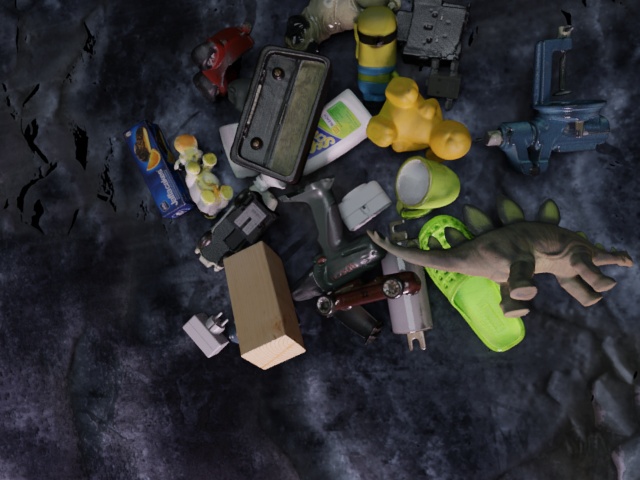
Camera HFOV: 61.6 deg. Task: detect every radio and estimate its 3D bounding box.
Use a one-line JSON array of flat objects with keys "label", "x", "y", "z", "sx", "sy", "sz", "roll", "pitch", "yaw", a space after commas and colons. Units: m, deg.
[{"label": "radio", "x": -0.069, "y": -0.225, "z": 0.968, "sx": 0.131, "sy": 0.073, "sz": 0.229, "roll": 18, "pitch": 91, "yaw": 6}]

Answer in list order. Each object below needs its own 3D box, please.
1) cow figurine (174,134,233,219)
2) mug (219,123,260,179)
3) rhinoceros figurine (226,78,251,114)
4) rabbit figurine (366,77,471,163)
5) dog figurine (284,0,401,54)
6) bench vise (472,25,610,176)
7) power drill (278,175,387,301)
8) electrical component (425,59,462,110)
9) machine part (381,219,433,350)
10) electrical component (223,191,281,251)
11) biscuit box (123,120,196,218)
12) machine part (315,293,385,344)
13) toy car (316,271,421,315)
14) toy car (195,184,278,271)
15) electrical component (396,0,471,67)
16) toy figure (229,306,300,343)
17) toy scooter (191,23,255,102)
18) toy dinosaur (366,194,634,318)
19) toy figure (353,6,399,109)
[{"label": "cow figurine", "x": -0.243, "y": -0.128, "z": 1.084, "sx": 0.068, "sy": 0.098, "sz": 0.167, "roll": -23, "pitch": 77, "yaw": -28}, {"label": "mug", "x": -0.138, "y": -0.178, "z": 1.067, "sx": 0.110, "sy": 0.081, "sz": 0.107, "roll": -8, "pitch": 99, "yaw": -6}, {"label": "rhinoceros figurine", "x": -0.085, "y": -0.296, "z": 1.046, "sx": 0.190, "sy": 0.073, "sz": 0.112, "roll": -18, "pitch": 92, "yaw": -1}, {"label": "rabbit figurine", "x": 0.191, "y": -0.187, "z": 0.952, "sx": 0.173, "sy": 0.162, "sz": 0.122, "roll": 31, "pitch": 95, "yaw": 32}, {"label": "dog figurine", "x": 0.039, "y": -0.415, "z": 1.020, "sx": 0.172, "sy": 0.121, "sz": 0.190, "roll": 37, "pitch": 107, "yaw": 22}, {"label": "bench vise", "x": 0.387, "y": -0.237, "z": 0.919, "sx": 0.224, "sy": 0.129, "sz": 0.240, "roll": -2, "pitch": 107, "yaw": 4}, {"label": "power drill", "x": -0.002, "y": -0.003, "z": 1.001, "sx": 0.232, "sy": 0.086, "sz": 0.207, "roll": -22, "pitch": 88, "yaw": 34}, {"label": "electrical component", "x": 0.226, "y": -0.285, "z": 0.990, "sx": 0.063, "sy": 0.021, "sz": 0.093, "roll": 11, "pitch": 132, "yaw": 15}, {"label": "machine part", "x": 0.158, "y": 0.084, "z": 0.997, "sx": 0.079, "sy": 0.079, "sz": 0.243, "roll": -10, "pitch": 88, "yaw": 12}, {"label": "electrical component", "x": -0.141, "y": -0.030, "z": 1.023, "sx": 0.119, "sy": 0.048, "sz": 0.075, "roll": -42, "pitch": 88, "yaw": 7}, {"label": "biscuit box", "x": -0.330, "y": -0.144, "z": 1.110, "sx": 0.063, "sy": 0.059, "sz": 0.202, "roll": -28, "pitch": 84, "yaw": 10}, {"label": "machine part", "x": 0.061, "y": 0.137, "z": 1.033, "sx": 0.139, "sy": 0.039, "sz": 0.084, "roll": 43, "pitch": 93, "yaw": 21}, {"label": "toy car", "x": 0.082, "y": 0.092, "z": 0.948, "sx": 0.202, "sy": 0.089, "sz": 0.053, "roll": -17, "pitch": 84, "yaw": 33}, {"label": "toy car", "x": -0.169, "y": -0.025, "z": 1.079, "sx": 0.073, "sy": 0.056, "sz": 0.201, "roll": 43, "pitch": 99, "yaw": 2}, {"label": "electrical component", "x": 0.204, "y": -0.385, "z": 1.001, "sx": 0.134, "sy": 0.058, "sz": 0.114, "roll": 11, "pitch": 90, "yaw": 11}, {"label": "toy figure", "x": -0.116, "y": 0.171, "z": 1.067, "sx": 0.154, "sy": 0.057, "sz": 0.064, "roll": -21, "pitch": 58, "yaw": 13}, {"label": "toy scooter", "x": -0.182, "y": -0.349, "z": 1.035, "sx": 0.075, "sy": 0.184, "sz": 0.135, "roll": 43, "pitch": 77, "yaw": 1}, {"label": "toy dinosaur", "x": 0.318, "y": 0.025, "z": 0.905, "sx": 0.471, "sy": 0.105, "sz": 0.199, "roll": -1, "pitch": 54, "yaw": -13}, {"label": "toy figure", "x": 0.107, "y": -0.329, "z": 0.979, "sx": 0.082, "sy": 0.089, "sz": 0.179, "roll": -4, "pitch": 118, "yaw": -8}]
